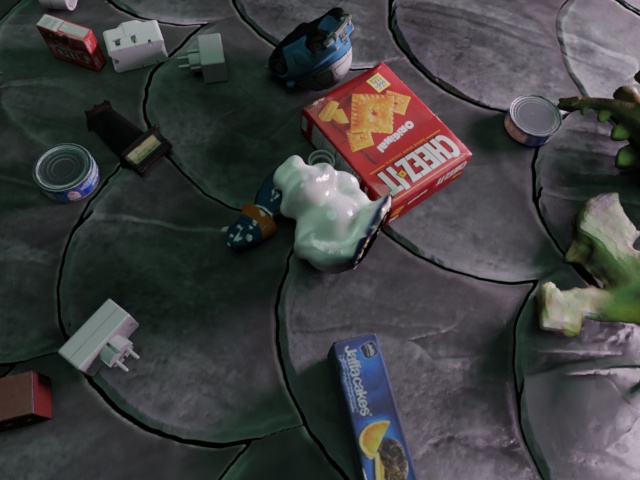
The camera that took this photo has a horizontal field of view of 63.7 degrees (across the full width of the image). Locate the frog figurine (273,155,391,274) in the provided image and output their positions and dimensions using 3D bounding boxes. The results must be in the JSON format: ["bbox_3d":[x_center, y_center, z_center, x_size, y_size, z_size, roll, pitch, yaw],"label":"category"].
[{"bbox_3d":[0.002,-0.035,0.701,0.160,0.138,0.121,28,-7,11],"label":"frog figurine"}]

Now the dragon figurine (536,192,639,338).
[{"bbox_3d":[0.465,0.019,0.700,0.413,0.246,0.120,-35,-28,-11],"label":"dragon figurine"}]
